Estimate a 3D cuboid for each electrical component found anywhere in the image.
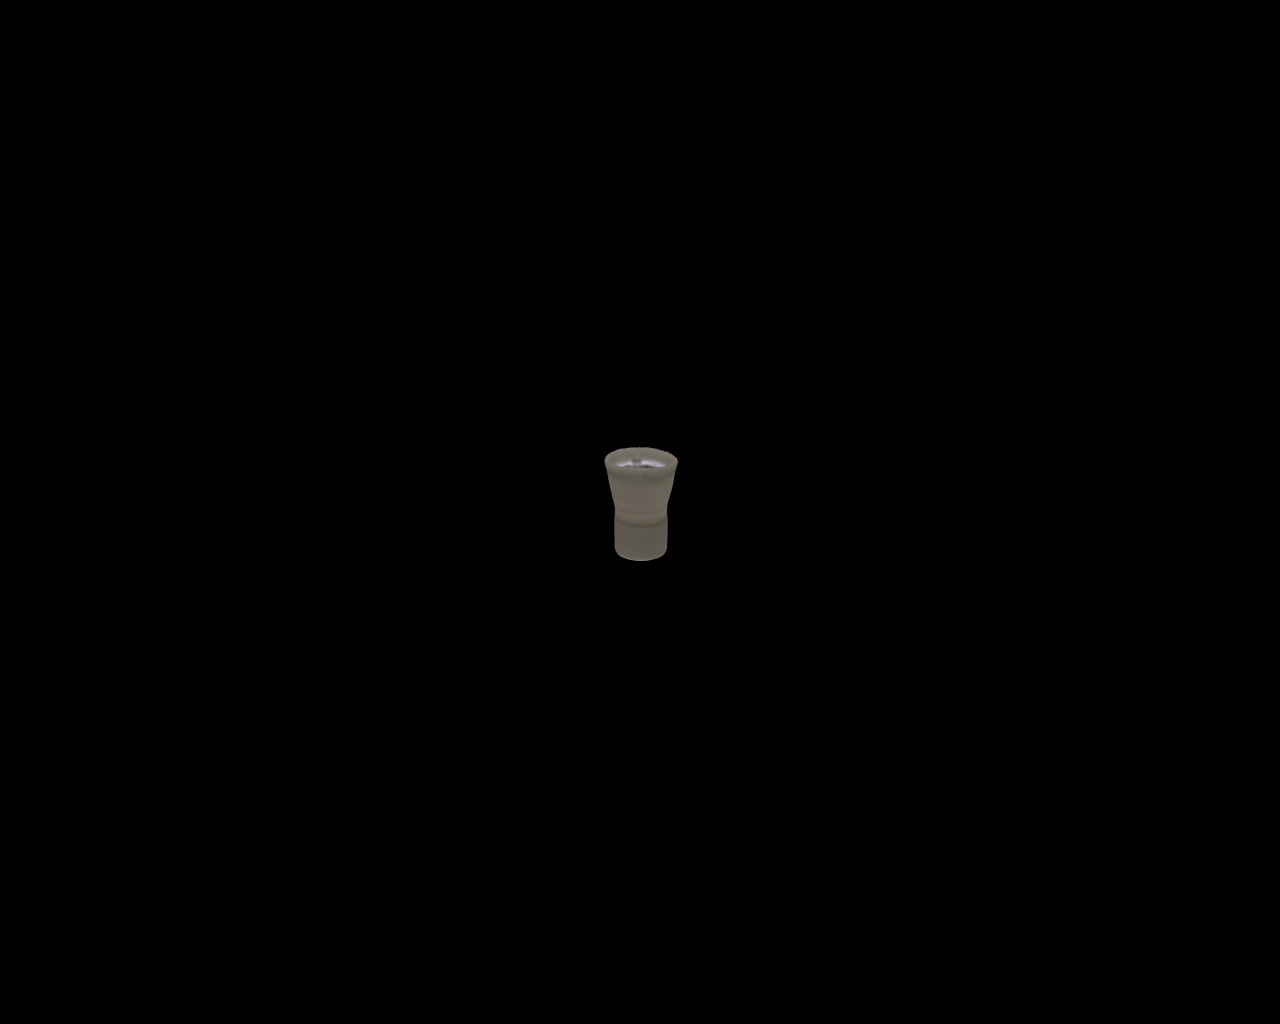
[{"bbox_3d":[0.001,-0.003,0.650,0.044,0.065,0.044,0,22,0],"label":"electrical component"}]
